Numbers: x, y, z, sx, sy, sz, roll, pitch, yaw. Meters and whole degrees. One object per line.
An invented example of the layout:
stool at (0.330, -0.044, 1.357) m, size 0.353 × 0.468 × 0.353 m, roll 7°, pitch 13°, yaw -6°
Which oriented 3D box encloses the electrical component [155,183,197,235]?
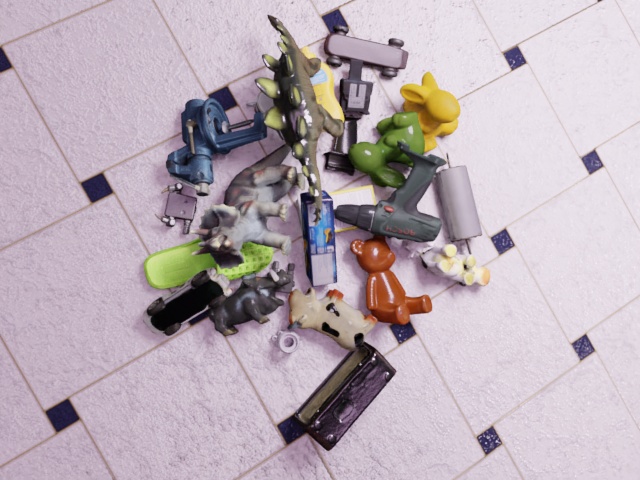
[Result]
electrical component at (-0.305, -0.070, 1.147) m, size 0.078 × 0.045 × 0.102 m, roll 17°, pitch 82°, yaw -8°

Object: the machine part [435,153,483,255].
machine part at (0.324, -0.084, 1.258) m, size 0.079 × 0.079 × 0.243 m, roll -13°, pitch 87°, yaw -12°

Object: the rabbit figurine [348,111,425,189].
rabbit figurine at (0.142, -0.194, 1.217) m, size 0.170 × 0.121 × 0.159 m, roll -24°, pitch 108°, yaw -18°

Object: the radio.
radio at (0.052, 0.325, 1.138) m, size 0.073 × 0.131 × 0.229 m, roll 44°, pitch 79°, yaw -7°

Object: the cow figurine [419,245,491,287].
cow figurine at (0.312, 0.067, 1.243) m, size 0.167 × 0.098 × 0.068 m, roll 25°, pitch 76°, yaw -28°

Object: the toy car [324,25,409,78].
toy car at (0.107, -0.438, 1.258) m, size 0.202 × 0.053 × 0.089 m, roll 7°, pitch 99°, yaw -11°

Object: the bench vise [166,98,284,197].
bench vise at (-0.205, -0.207, 1.119) m, size 0.241 × 0.128 × 0.224 m, roll -12°, pitch 61°, yaw 16°

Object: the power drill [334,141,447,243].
power drill at (0.163, -0.102, 1.142) m, size 0.232 × 0.086 × 0.207 m, roll 21°, pitch 99°, yaw 5°

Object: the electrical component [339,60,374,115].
electrical component at (0.083, -0.349, 1.230) m, size 0.075 × 0.048 × 0.119 m, roll 5°, pitch 109°, yaw -12°

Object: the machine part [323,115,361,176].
machine part at (0.056, -0.222, 1.237) m, size 0.084 × 0.039 × 0.138 m, roll 12°, pitch 84°, yaw -5°

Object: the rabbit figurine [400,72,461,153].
rabbit figurine at (0.260, -0.296, 1.216) m, size 0.122 × 0.173 × 0.162 m, roll -29°, pitch 96°, yaw -8°

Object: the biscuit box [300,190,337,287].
biscuit box at (-0.002, -0.003, 1.150) m, size 0.059 × 0.063 × 0.202 m, roll -9°, pitch 114°, yaw -11°

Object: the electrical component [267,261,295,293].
electrical component at (-0.087, 0.095, 1.188) m, size 0.063 × 0.021 × 0.094 m, roll 9°, pitch 83°, yaw -11°

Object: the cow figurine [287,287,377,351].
cow figurine at (0.014, 0.171, 1.173) m, size 0.195 × 0.085 × 0.127 m, roll 36°, pitch 73°, yaw -7°

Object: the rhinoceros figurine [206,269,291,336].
rhinoceros figurine at (-0.146, 0.129, 1.138) m, size 0.190 × 0.073 × 0.112 m, roll -28°, pitch 79°, yaw 2°

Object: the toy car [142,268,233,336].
toy car at (-0.272, 0.127, 1.099) m, size 0.202 × 0.056 × 0.073 m, roll -32°, pitch 108°, yaw 10°

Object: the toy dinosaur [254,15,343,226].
toy dinosaur at (-0.043, -0.254, 1.095) m, size 0.105 × 0.198 × 0.471 m, roll -21°, pitch 82°, yaw 26°

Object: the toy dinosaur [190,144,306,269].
toy dinosaur at (-0.141, -0.085, 1.128) m, size 0.192 × 0.131 × 0.405 m, roll 3°, pitch 45°, yaw 8°

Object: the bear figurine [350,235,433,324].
bear figurine at (0.152, 0.079, 1.188) m, size 0.120 × 0.132 × 0.195 m, roll -11°, pitch 91°, yaw -40°
